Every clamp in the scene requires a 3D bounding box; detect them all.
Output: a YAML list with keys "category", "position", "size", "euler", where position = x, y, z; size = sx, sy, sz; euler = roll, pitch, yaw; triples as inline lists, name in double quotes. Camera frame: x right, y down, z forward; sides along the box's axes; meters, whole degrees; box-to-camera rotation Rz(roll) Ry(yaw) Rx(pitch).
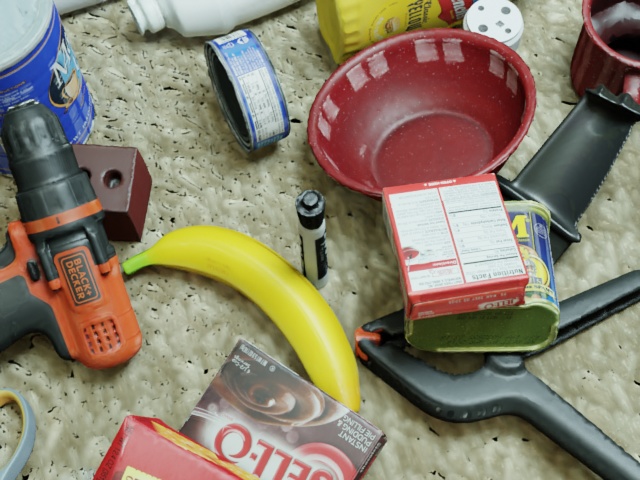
- category: "clamp"
  position: [0.130, 0.073, 0.711]
  size: [0.210, 0.036, 0.164]
  euler: [12, 56, 12]

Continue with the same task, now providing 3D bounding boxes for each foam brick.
- category: "foam brick"
  position: [-0.165, -0.034, 0.762]
  size: [0.078, 0.051, 0.053]
  euler: [3, 65, 3]

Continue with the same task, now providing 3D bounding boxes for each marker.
- category: "marker"
  position: [-0.005, 0.001, 0.702]
  size: [0.020, 0.121, 0.020]
  euler: [-1, 65, 1]

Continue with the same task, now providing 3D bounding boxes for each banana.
- category: "banana"
  position: [-0.041, 0.042, 0.735]
  size: [0.198, 0.037, 0.069]
  euler: [32, 94, 18]

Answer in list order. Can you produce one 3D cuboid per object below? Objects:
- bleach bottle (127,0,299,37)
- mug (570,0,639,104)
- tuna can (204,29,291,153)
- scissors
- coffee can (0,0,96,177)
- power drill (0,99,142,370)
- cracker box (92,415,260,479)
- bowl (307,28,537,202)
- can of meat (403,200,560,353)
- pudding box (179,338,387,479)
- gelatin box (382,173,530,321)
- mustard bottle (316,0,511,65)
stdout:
- category: "bleach bottle"
  position: [-0.037, -0.234, 0.847]
  size: [0.250, 0.068, 0.103]
  euler: [-27, 67, -8]
- category: "mug"
  position: [0.229, -0.131, 0.779]
  size: [0.093, 0.081, 0.117]
  euler: [10, 65, 6]
- category: "tuna can"
  position: [-0.053, -0.109, 0.775]
  size: [0.033, 0.086, 0.086]
  euler: [-23, 66, -11]
- category: "scissors"
  position: [-0.221, 0.176, 0.651]
  size: [0.096, 0.016, 0.201]
  euler: [-12, 44, 8]
- category: "coffee can"
  position: [-0.224, -0.121, 0.755]
  size: [0.103, 0.140, 0.103]
  euler: [-1, 65, 1]
- category: "power drill"
  position: [-0.228, 0.019, 0.699]
  size: [0.187, 0.057, 0.184]
  euler: [-19, 98, -2]
- category: "cracker box"
  position: [-0.054, 0.222, 0.609]
  size: [0.214, 0.072, 0.164]
  euler: [27, 84, 14]
- category: "bowl"
  position: [0.075, -0.077, 0.759]
  size: [0.162, 0.055, 0.162]
  euler: [-9, 51, 12]
- category: "can of meat"
  position: [0.102, 0.025, 0.693]
  size: [0.102, 0.057, 0.084]
  euler: [-2, 50, 5]
- category: "pudding box"
  position: [-0.027, 0.130, 0.678]
  size: [0.113, 0.039, 0.090]
  euler: [32, 84, 17]
- category: "gelatin box"
  position: [0.082, 0.004, 0.656]
  size: [0.073, 0.030, 0.089]
  euler: [-8, 51, -3]
- category: "mustard bottle"
  position: [0.094, -0.198, 0.806]
  size: [0.191, 0.096, 0.058]
  euler: [-20, 63, -8]
